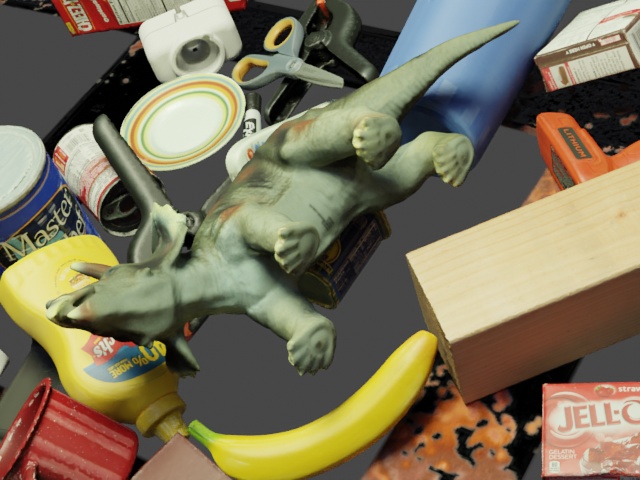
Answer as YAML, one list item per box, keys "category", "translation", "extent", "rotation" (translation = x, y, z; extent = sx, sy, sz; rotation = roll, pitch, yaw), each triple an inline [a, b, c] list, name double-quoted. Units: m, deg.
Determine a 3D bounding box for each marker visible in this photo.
- category: "marker"
  translation: [-0.064, -0.097, 1.014]
  extent: [0.020, 0.020, 0.121]
  rotation: [-11, 49, 9]

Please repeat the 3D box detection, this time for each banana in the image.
- category: "banana"
  translation: [0.003, 0.132, 0.774]
  extent: [0.198, 0.069, 0.037]
  rotation: [-22, 8, 5]

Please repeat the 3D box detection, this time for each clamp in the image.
- category: "clamp"
  translation: [-0.005, -0.179, 1.049]
  extent: [0.120, 0.039, 0.171]
  rotation: [-20, 40, 13]
- category: "clamp"
  translation: [-0.107, -0.014, 0.920]
  extent: [0.164, 0.036, 0.210]
  rotation: [-2, 69, -16]

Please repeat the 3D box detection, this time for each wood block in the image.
- category: "wood block"
  translation: [0.179, 0.028, 0.786]
  extent: [0.206, 0.091, 0.090]
  rotation: [-22, 48, 0]

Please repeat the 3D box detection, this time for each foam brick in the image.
- category: "foam brick"
  translation: [-0.089, 0.187, 0.765]
  extent: [0.051, 0.053, 0.078]
  rotation: [-44, 52, -17]

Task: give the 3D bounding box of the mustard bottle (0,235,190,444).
- category: "mustard bottle"
  translation: [-0.166, 0.087, 0.847]
  extent: [0.096, 0.058, 0.192]
  rotation: [-25, 67, -40]

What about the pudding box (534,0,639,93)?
- category: "pudding box"
  translation: [0.249, -0.175, 0.924]
  extent: [0.090, 0.039, 0.113]
  rotation: [-12, 21, 43]

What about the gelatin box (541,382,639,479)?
- category: "gelatin box"
  translation: [0.197, 0.135, 0.731]
  extent: [0.089, 0.030, 0.073]
  rotation: [-2, 51, 16]

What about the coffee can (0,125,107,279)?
- category: "coffee can"
  translation: [-0.259, -0.015, 0.929]
  extent: [0.103, 0.140, 0.103]
  rotation: [-9, 50, 11]

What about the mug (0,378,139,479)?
- category: "mug"
  translation: [-0.184, 0.164, 0.770]
  extent: [0.093, 0.081, 0.117]
  rotation: [-57, 17, 7]

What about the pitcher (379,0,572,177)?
- category: "pitcher"
  translation: [0.129, -0.176, 0.957]
  extent: [0.145, 0.149, 0.242]
  rotation: [23, 64, 14]

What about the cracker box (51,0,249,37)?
- category: "cracker box"
  translation: [-0.177, -0.315, 1.197]
  extent: [0.214, 0.072, 0.164]
  rotation: [-6, 49, 15]

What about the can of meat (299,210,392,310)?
- category: "can of meat"
  translation: [-0.006, 0.001, 0.891]
  extent: [0.102, 0.057, 0.084]
  rotation: [21, 63, 31]

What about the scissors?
- category: "scissors"
  translation: [-0.017, -0.177, 1.010]
  extent: [0.202, 0.016, 0.096]
  rotation: [7, 62, 54]

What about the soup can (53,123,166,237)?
- category: "soup can"
  translation: [-0.197, -0.057, 0.992]
  extent: [0.068, 0.068, 0.102]
  rotation: [-37, 50, -14]

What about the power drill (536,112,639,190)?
- category: "power drill"
  translation: [0.279, -0.097, 0.878]
  extent: [0.187, 0.057, 0.184]
  rotation: [-20, 45, 2]
